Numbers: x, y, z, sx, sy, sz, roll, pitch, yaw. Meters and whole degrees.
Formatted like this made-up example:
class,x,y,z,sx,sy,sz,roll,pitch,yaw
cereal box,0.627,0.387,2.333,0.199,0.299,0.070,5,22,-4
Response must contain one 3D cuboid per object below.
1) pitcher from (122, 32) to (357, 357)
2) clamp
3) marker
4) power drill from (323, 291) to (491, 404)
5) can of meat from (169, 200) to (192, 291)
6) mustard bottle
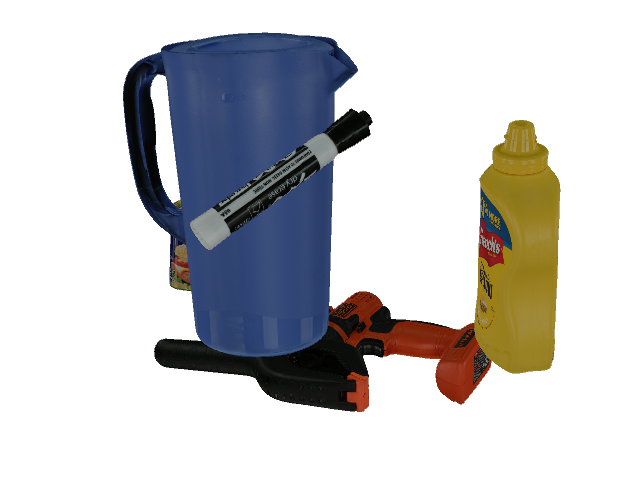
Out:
class,x,y,z,sx,sy,sz,roll,pitch,yaw
pitcher,-0.061,-0.039,0.835,0.144,0.243,0.149,-10,18,-27
clamp,-0.023,0.101,0.941,0.164,0.036,0.210,-19,23,-41
marker,-0.020,-0.037,0.603,0.121,0.020,0.020,-37,10,-13
power drill,0.072,0.115,1.110,0.188,0.057,0.184,11,27,26
can of meat,-0.105,0.008,1.093,0.102,0.084,0.057,7,17,13
mustard bottle,0.152,0.000,0.826,0.058,0.192,0.096,-5,26,-5
